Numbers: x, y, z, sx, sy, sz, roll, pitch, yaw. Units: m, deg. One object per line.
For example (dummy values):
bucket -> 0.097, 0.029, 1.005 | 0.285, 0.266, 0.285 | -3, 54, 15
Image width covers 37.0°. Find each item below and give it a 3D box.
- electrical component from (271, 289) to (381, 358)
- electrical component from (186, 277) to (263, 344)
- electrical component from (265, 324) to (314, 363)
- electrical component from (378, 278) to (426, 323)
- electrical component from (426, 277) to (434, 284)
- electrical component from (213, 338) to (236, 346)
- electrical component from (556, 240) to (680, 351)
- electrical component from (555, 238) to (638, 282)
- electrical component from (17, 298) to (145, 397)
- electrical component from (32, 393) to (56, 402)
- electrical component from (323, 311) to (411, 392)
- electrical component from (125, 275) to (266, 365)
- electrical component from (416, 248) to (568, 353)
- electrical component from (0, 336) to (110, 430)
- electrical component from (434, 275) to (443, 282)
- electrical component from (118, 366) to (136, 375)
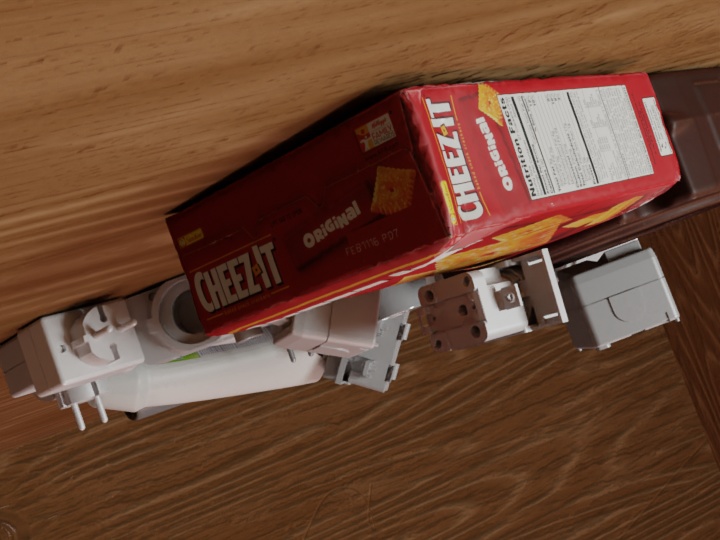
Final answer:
electrical component -> -0.021, 0.001, 0.665 | 0.061, 0.096, 0.062 | 10, 167, -14
electrical component -> -0.078, 0.013, 0.660 | 0.048, 0.062, 0.048 | -20, 175, -2
electrical component -> -0.061, 0.038, 0.907 | 0.077, 0.079, 0.043 | -16, 176, -38
electrical component -> 0.000, 0.000, 0.740 | 0.079, 0.077, 0.043 | -24, 174, 41
electrical component -> 0.128, -0.019, 1.011 | 0.109, 0.056, 0.109 | -16, -167, -41
electrical component -> -0.132, 0.041, 0.854 | 0.079, 0.043, 0.077 | -10, 177, 37
electrical component -> 0.177, 0.019, 0.766 | 0.062, 0.061, 0.096 | -20, 175, 0
electrical component -> 0.207, -0.039, 0.931 | 0.056, 0.108, 0.109 | 10, 177, 5
electrical component -> -0.176, 0.046, 0.714 | 0.066, 0.047, 0.077 | -15, 173, -45
electrical component -> -0.260, 0.097, 0.969 | 0.043, 0.043, 0.081 | -24, 174, 37
electrical component -> 0.014, 0.051, 1.021 | 0.063, 0.121, 0.079 | 16, 180, 8
electrical component -> -0.115, 0.030, 0.764 | 0.089, 0.050, 0.055 | -20, 176, 0
electrical component -> 0.070, 0.019, 0.599 | 0.064, 0.042, 0.081 | -10, 172, -42
electrical component -> -0.202, 0.076, 0.769 | 0.083, 0.075, 0.047 | -16, 173, -44
electrical component -> 0.103, -0.034, 0.881 | 0.108, 0.060, 0.108 | -20, 175, -2
electrical component -> -0.194, 0.062, 0.856 | 0.040, 0.040, 0.078 | -19, 175, -14
